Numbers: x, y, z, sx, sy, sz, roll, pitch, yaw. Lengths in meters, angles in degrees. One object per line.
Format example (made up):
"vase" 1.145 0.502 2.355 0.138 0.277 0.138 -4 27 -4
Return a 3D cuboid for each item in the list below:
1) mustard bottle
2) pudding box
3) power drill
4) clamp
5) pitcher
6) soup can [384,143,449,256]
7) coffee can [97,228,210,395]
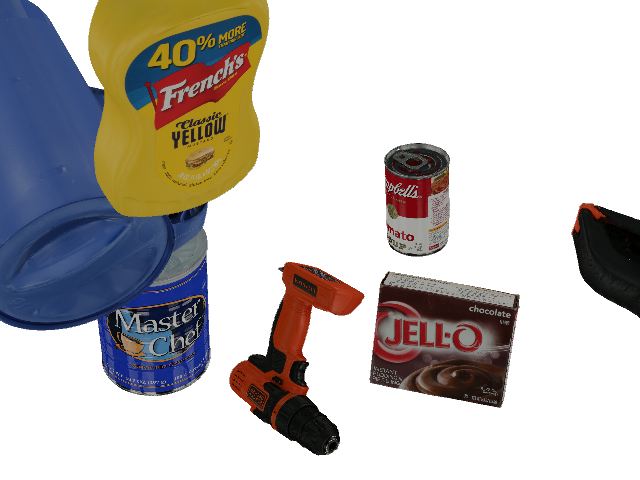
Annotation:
"mustard bottle" -0.074 -0.098 0.565 0.096 0.058 0.192 -21 -33 -23
"pudding box" 0.100 0.080 0.871 0.113 0.090 0.039 9 22 10
"power drill" -0.019 0.132 1.226 0.057 0.188 0.185 15 10 -45
"clamp" 0.240 0.033 0.716 0.120 0.039 0.171 -5 44 -26
"pitcher" -0.199 -0.068 0.772 0.145 0.243 0.149 -39 -33 14
"soup can" 0.102 -0.043 1.131 0.068 0.102 0.068 -3 35 2
"coffee can" -0.151 0.055 0.961 0.103 0.140 0.103 2 40 -2
